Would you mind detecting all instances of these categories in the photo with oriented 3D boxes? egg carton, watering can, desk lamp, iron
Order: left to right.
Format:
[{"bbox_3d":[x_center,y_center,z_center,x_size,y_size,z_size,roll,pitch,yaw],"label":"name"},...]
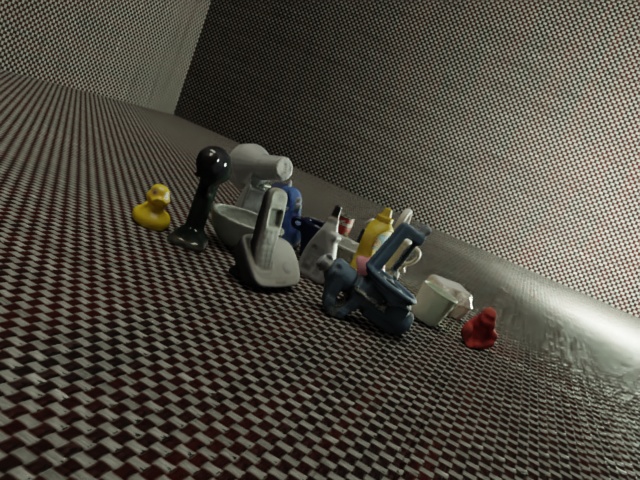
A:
[{"bbox_3d":[-0.156,-0.126,1.442,0.118,0.213,0.202,11,15,-44],"label":"desk lamp"},{"bbox_3d":[-0.083,-0.073,1.520,0.119,0.141,0.257,18,11,-19],"label":"iron"},{"bbox_3d":[0.198,-0.001,1.580,0.173,0.194,0.101,21,11,-3],"label":"watering can"},{"bbox_3d":[0.321,0.143,1.458,0.107,0.069,0.150,20,11,-10],"label":"egg carton"}]

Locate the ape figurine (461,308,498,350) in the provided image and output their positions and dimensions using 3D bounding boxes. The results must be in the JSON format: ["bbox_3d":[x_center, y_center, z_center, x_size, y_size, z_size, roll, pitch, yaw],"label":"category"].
[{"bbox_3d":[0.350,0.188,1.235,0.077,0.092,0.076,24,11,9],"label":"ape figurine"}]

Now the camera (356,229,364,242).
[{"bbox_3d":[0.175,0.007,1.745,0.142,0.101,0.137,26,12,22],"label":"camera"}]

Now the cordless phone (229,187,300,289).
[{"bbox_3d":[-0.080,-0.003,1.071,0.093,0.185,0.148,28,12,29],"label":"cordless phone"}]

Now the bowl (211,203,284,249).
[{"bbox_3d":[-0.167,-0.016,1.256,0.167,0.075,0.167,21,11,-4],"label":"bowl"}]

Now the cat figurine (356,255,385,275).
[{"bbox_3d":[0.114,0.085,1.204,0.067,0.118,0.127,16,12,-27],"label":"cat figurine"}]

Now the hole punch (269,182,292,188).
[{"bbox_3d":[-0.136,-0.140,1.876,0.108,0.091,0.101,27,12,25],"label":"hole punch"}]

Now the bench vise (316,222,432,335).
[{"bbox_3d":[0.108,0.056,1.061,0.208,0.220,0.121,17,12,-25],"label":"bench vise"}]

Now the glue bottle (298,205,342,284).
[{"bbox_3d":[0.011,0.004,1.246,0.077,0.173,0.037,29,13,32],"label":"glue bottle"}]

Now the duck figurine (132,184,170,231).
[{"bbox_3d":[-0.337,-0.074,1.176,0.078,0.086,0.104,17,12,-24],"label":"duck figurine"}]

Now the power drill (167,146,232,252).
[{"bbox_3d":[-0.229,-0.089,1.133,0.076,0.208,0.229,21,11,-7],"label":"power drill"}]

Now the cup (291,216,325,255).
[{"bbox_3d":[-0.027,-0.002,1.411,0.118,0.095,0.091,22,11,-2],"label":"cup"}]
